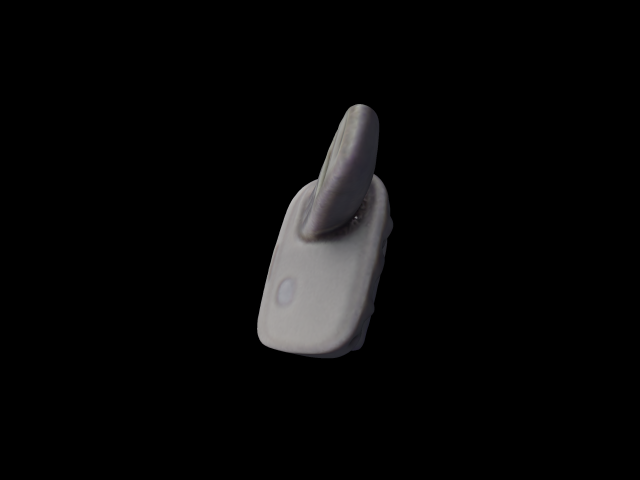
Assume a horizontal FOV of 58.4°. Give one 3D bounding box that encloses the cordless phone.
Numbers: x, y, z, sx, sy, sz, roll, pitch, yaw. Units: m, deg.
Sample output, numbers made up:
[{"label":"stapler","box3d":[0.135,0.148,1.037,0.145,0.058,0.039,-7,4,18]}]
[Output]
[{"label":"cordless phone","box3d":[0.004,0.001,0.400,0.094,0.185,0.147,10,70,4]}]
